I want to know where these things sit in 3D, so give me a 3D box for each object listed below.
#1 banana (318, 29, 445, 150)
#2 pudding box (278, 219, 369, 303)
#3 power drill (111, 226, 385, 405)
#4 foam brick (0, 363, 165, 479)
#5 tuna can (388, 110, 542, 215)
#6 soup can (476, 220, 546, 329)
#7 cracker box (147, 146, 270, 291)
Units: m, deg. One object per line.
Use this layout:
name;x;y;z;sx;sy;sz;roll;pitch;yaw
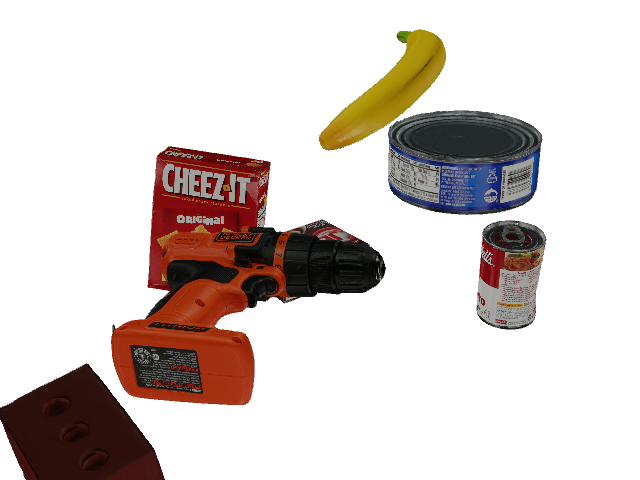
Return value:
banana;0.068;-0.140;0.957;0.070;0.037;0.197;-17;26;41
pudding box;-0.017;0.020;1.133;0.113;0.039;0.090;-21;28;-28
power drill;-0.057;0.049;0.795;0.185;0.057;0.187;0;25;17
foam brick;-0.116;0.111;0.527;0.052;0.051;0.078;-27;42;-24
tuna can;0.081;-0.045;0.604;0.086;0.034;0.086;0;24;0
soup can;0.209;0.038;1.175;0.068;0.102;0.068;0;29;0
cracker box;-0.171;-0.022;1.622;0.164;0.214;0.072;9;18;7
